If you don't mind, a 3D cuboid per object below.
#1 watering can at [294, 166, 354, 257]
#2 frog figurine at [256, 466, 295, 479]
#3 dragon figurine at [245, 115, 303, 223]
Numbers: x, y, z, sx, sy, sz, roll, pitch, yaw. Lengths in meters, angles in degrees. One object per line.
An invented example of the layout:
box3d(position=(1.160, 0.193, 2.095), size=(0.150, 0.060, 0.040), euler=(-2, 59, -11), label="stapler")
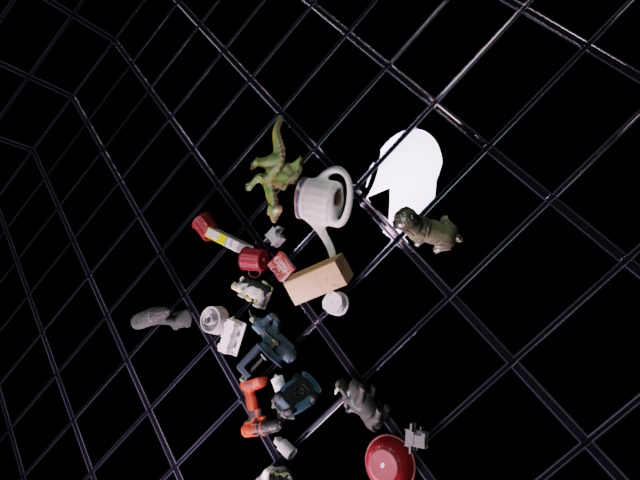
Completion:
box3d(position=(0.005, -0.090, 1.795), size=(0.225, 0.104, 0.347), euler=(12, 93, 34), label="watering can")
box3d(position=(-0.146, 0.804, 1.654), size=(0.139, 0.124, 0.156), euler=(55, 143, 21), label="frog figurine")
box3d(position=(-0.139, -0.267, 1.887), size=(0.244, 0.121, 0.411), euler=(13, 86, 44), label="dragon figurine")
